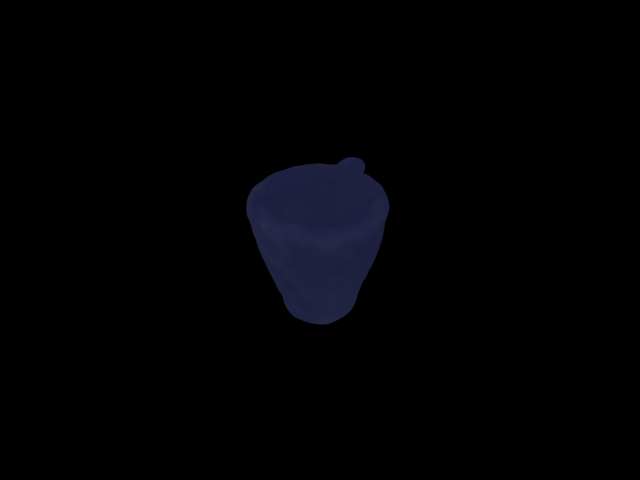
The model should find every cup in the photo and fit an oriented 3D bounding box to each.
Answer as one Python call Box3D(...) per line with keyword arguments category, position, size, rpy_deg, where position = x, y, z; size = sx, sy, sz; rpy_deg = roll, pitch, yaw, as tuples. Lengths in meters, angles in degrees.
Box3D(category="cup", position=(0.004, 0.001, 0.400), size=(0.091, 0.095, 0.118), rpy_deg=(13, 38, 18))
